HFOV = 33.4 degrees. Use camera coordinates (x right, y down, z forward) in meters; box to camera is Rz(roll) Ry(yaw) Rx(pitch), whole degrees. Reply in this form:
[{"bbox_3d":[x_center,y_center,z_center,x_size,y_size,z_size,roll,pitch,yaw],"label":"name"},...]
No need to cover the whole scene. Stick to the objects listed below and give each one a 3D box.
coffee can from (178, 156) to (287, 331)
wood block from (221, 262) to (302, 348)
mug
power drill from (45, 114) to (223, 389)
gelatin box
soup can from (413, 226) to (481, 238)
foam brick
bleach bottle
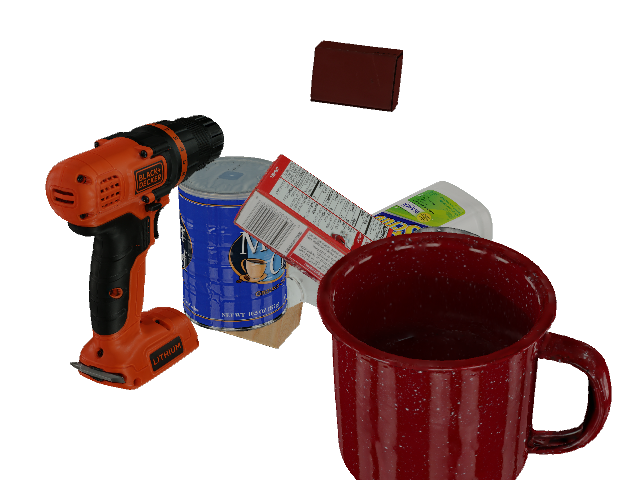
[{"bbox_3d":[-0.083,0.002,1.021,0.103,0.140,0.103,0,23,0],"label":"coffee can"},{"bbox_3d":[-0.066,0.021,1.391,0.090,0.206,0.090,15,22,13],"label":"wood block"},{"bbox_3d":[0.058,0.056,0.433,0.117,0.081,0.093,8,33,17],"label":"mug"},{"bbox_3d":[-0.133,0.005,0.817,0.057,0.188,0.184,11,23,28],"label":"power drill"},{"bbox_3d":[-0.003,-0.007,0.644,0.089,0.030,0.073,35,23,-4],"label":"gelatin box"},{"bbox_3d":[0.106,0.048,0.927,0.068,0.102,0.068,5,23,-2],"label":"soup can"},{"bbox_3d":[0.033,-0.151,0.980,0.078,0.051,0.053,9,18,8],"label":"foam brick"},{"bbox_3d":[0.066,0.016,1.197,0.250,0.068,0.103,-25,41,-24],"label":"bleach bottle"}]
